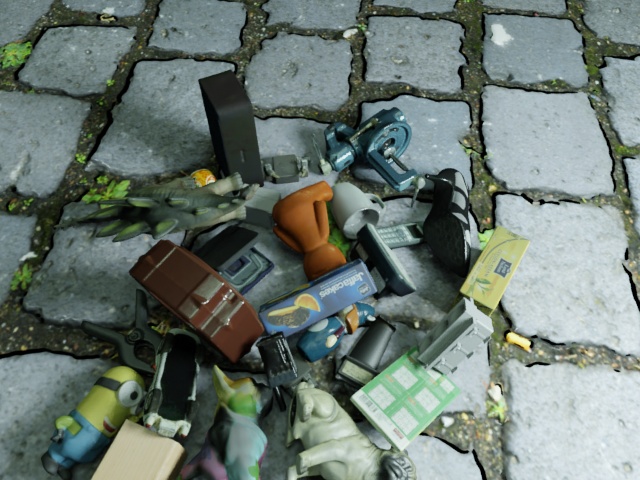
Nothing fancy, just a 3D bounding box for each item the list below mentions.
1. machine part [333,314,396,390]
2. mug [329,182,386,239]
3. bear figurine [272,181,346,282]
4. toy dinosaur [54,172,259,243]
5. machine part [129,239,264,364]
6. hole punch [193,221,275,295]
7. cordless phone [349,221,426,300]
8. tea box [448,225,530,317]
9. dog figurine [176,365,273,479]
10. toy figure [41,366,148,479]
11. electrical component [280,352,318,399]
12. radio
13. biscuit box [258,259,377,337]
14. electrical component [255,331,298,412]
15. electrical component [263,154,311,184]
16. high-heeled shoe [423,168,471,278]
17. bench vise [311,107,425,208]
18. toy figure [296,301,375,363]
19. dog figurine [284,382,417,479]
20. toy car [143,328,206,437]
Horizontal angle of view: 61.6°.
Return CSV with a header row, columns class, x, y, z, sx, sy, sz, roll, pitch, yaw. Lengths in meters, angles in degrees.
class,x,y,z,sx,sy,sz,roll,pitch,yaw
machine part,0.086,0.195,0.931,0.084,0.039,0.139,20,60,20
mug,0.070,-0.070,1.076,0.109,0.080,0.107,-21,52,-16
bear figurine,-0.004,-0.002,1.022,0.120,0.132,0.196,-34,89,25
toy dinosaur,-0.300,-0.056,0.979,0.472,0.105,0.198,-8,7,36
machine part,-0.196,0.099,0.878,0.201,0.201,0.087,33,73,24
hole punch,-0.162,0.039,1.005,0.142,0.092,0.116,-44,38,-22
cordless phone,0.164,0.030,1.022,0.184,0.088,0.147,-12,56,-31
tea box,0.309,0.068,0.982,0.068,0.098,0.169,28,62,16
dog figurine,-0.151,0.307,0.814,0.192,0.108,0.219,-17,55,-9
toy figure,-0.351,0.278,0.839,0.089,0.082,0.180,36,65,17
electrical component,-0.050,0.226,0.914,0.063,0.021,0.094,-34,64,-20
radio,-0.175,-0.211,1.071,0.073,0.229,0.131,-19,55,-14
biscuit box,-0.005,0.102,0.930,0.203,0.059,0.062,-27,97,1
electrical component,-0.062,0.210,0.863,0.048,0.075,0.119,-22,82,-3
electrical component,-0.069,-0.152,1.143,0.102,0.045,0.078,-2,59,-3
high-heeled shoe,0.273,-0.036,1.065,0.145,0.086,0.249,10,61,-45
bench vise,0.118,-0.175,1.122,0.224,0.128,0.241,-29,57,-17
toy figure,0.031,0.153,0.939,0.154,0.057,0.064,-35,44,-19
dog figurine,0.048,0.307,0.833,0.190,0.121,0.172,8,60,-13
toy car,-0.229,0.222,0.852,0.073,0.056,0.202,25,31,-21
